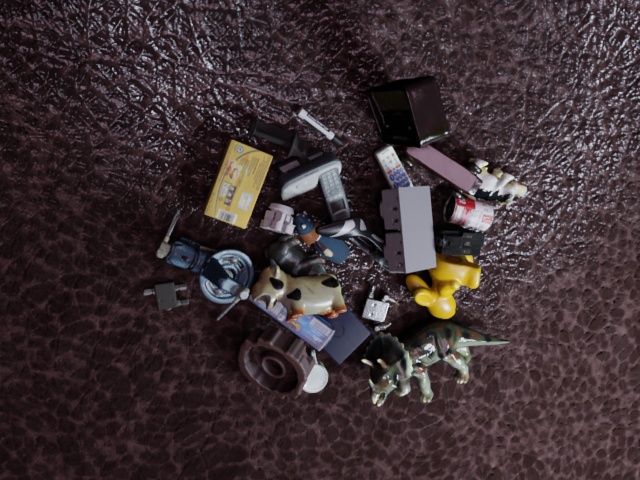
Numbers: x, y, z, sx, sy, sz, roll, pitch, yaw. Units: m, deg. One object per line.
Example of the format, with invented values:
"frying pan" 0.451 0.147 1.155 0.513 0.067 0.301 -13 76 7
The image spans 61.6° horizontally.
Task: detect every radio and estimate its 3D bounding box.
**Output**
"radio" 0.181 -0.269 1.136 0.073 0.230 0.131 -22 108 -7

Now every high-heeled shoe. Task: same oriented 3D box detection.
"high-heeled shoe" 0.094 0.021 1.214 0.249 0.086 0.145 -7 87 -36

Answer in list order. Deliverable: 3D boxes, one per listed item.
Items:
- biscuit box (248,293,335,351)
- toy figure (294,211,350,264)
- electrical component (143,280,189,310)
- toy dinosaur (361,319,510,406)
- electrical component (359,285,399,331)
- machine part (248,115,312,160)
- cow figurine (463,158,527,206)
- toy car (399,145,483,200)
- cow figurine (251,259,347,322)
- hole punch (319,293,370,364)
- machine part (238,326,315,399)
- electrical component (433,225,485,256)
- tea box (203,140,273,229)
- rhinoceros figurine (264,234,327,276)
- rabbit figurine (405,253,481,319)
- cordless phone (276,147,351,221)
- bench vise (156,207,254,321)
"biscuit box" -0.062 0.165 1.201 0.203 0.063 0.059 36 88 3
"toy figure" -0.002 -0.004 1.219 0.154 0.064 0.058 37 95 -18
"electrical component" -0.337 0.123 1.177 0.094 0.021 0.063 -7 101 -14
"toy dinosaur" 0.269 0.266 1.310 0.405 0.131 0.192 -27 109 -16
"electrical component" 0.140 0.167 1.294 0.078 0.045 0.102 21 94 -18
"machine part" -0.087 -0.220 1.161 0.139 0.084 0.039 24 130 -6
"cow figurine" 0.419 -0.126 1.303 0.167 0.068 0.098 24 98 -14
"toy car" 0.282 -0.173 1.248 0.202 0.053 0.089 32 96 1
"cow figurine" -0.050 0.107 1.141 0.195 0.085 0.127 -1 67 -18
"hole punch" 0.042 0.212 1.257 0.142 0.092 0.115 -45 103 0
"machine part" -0.099 0.271 1.196 0.180 0.056 0.179 13 125 19
"electrical component" 0.319 -0.001 1.275 0.134 0.115 0.058 1 103 -19
"tea box" -0.178 -0.120 1.152 0.098 0.068 0.169 22 92 -17
"rhinoceros figurine" -0.042 0.071 1.217 0.112 0.073 0.190 -45 107 -5
"rabbit figurine" 0.295 0.117 1.294 0.162 0.122 0.173 -2 119 -12
"cordless phone" -0.011 -0.099 1.201 0.147 0.089 0.184 -26 124 -9
"bench vise" -0.217 0.061 1.095 0.223 0.241 0.129 39 85 -33
